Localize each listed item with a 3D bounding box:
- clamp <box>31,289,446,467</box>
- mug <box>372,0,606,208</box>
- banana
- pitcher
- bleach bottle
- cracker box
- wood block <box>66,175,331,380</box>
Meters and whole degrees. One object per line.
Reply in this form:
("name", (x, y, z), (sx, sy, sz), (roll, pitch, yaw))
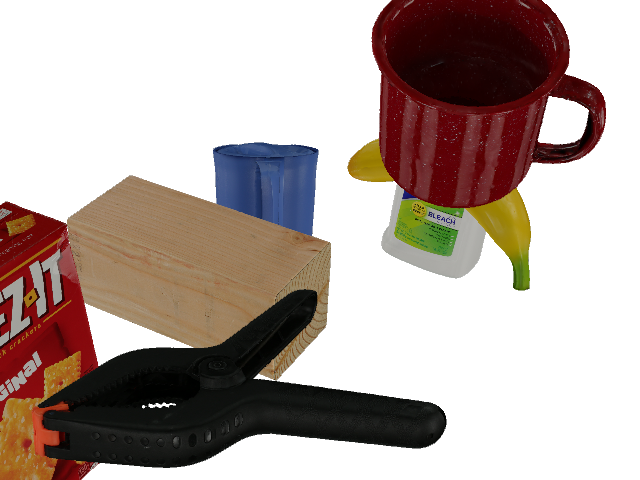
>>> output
("clamp", (-0.057, 0.080, 0.600), (0.209, 0.036, 0.165), (-6, 25, -19))
("mug", (0.082, -0.068, 0.531), (0.117, 0.093, 0.081), (13, -35, 10))
("banana", (0.086, -0.040, 0.763), (0.037, 0.070, 0.198), (12, 20, -42))
("pitcher", (-0.070, -0.001, 1.356), (0.145, 0.243, 0.148), (10, 15, 37))
("bleach bottle", (0.122, -0.088, 1.016), (0.103, 0.251, 0.068), (23, 40, 23))
("cracker box", (-0.233, 0.107, 0.746), (0.072, 0.214, 0.164), (16, 38, 28))
("wood block", (-0.103, 0.028, 0.907), (0.206, 0.090, 0.090), (19, 37, 23))
